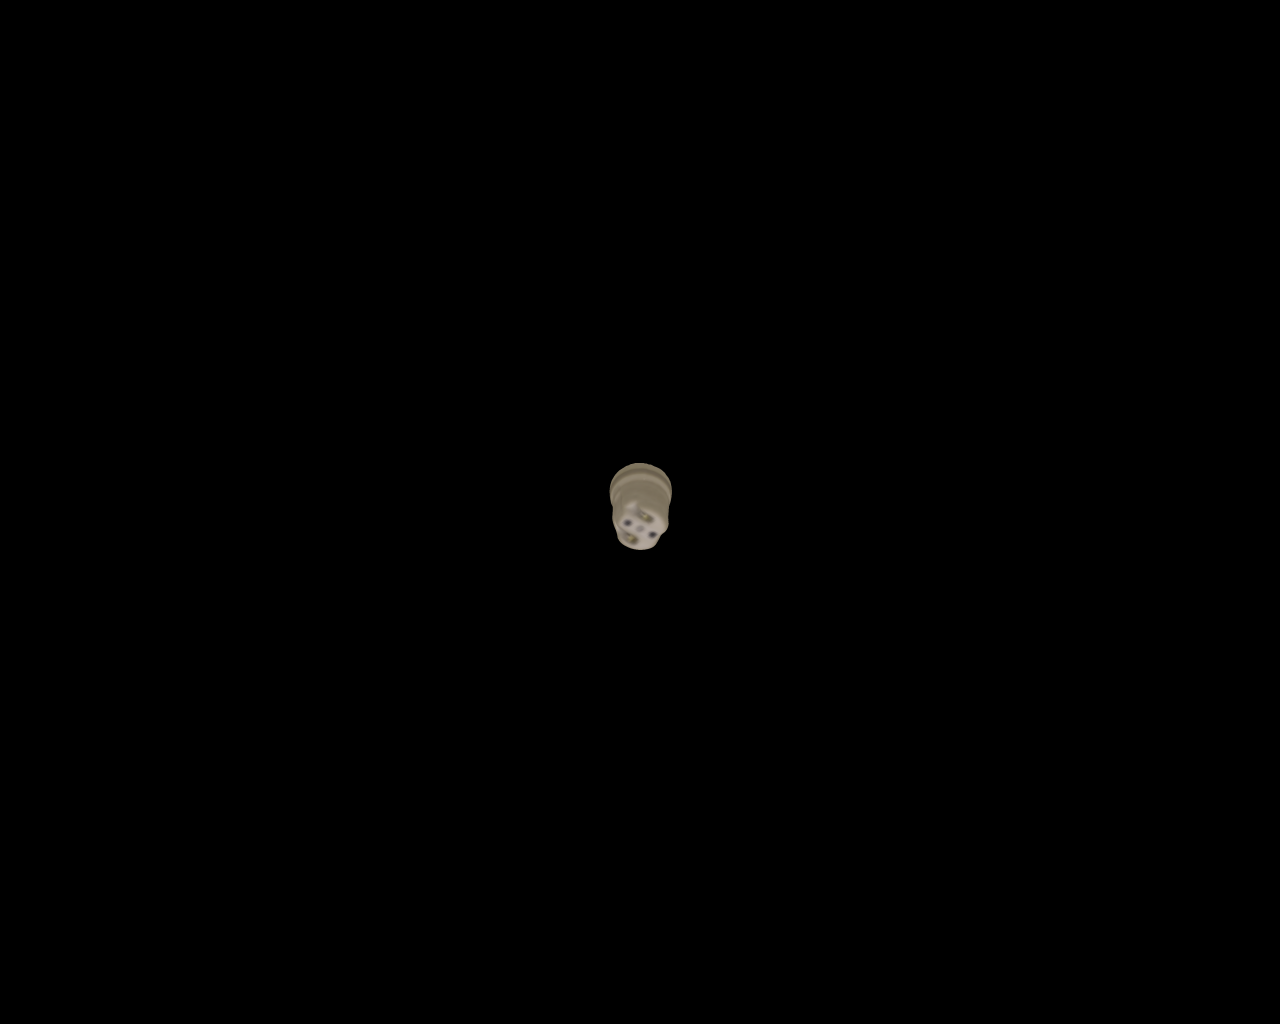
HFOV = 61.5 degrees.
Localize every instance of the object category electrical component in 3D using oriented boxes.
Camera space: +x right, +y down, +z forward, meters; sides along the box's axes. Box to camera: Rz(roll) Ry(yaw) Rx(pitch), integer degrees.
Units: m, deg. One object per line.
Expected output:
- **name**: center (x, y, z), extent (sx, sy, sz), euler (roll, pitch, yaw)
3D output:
- **electrical component**: center (0.001, -0.003, 0.650), extent (0.040, 0.040, 0.046), euler (0, 36, 0)
